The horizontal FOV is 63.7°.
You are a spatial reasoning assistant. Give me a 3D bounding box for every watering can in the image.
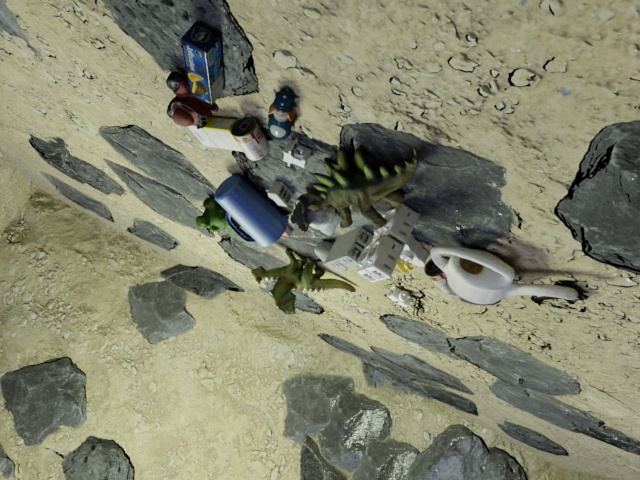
[{"bbox_3d":[0.442,0.106,1.299,0.349,0.105,0.220,22,160,18],"label":"watering can"}]

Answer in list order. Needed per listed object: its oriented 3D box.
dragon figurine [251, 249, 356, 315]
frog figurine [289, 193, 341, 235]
[{"bbox_3d":[-0.085,0.188,2.034,0.412,0.247,0.119,26,154,11],"label":"dragon figurine"},{"bbox_3d":[0.005,-0.075,1.494,0.160,0.123,0.137,-2,180,-30],"label":"frog figurine"}]
